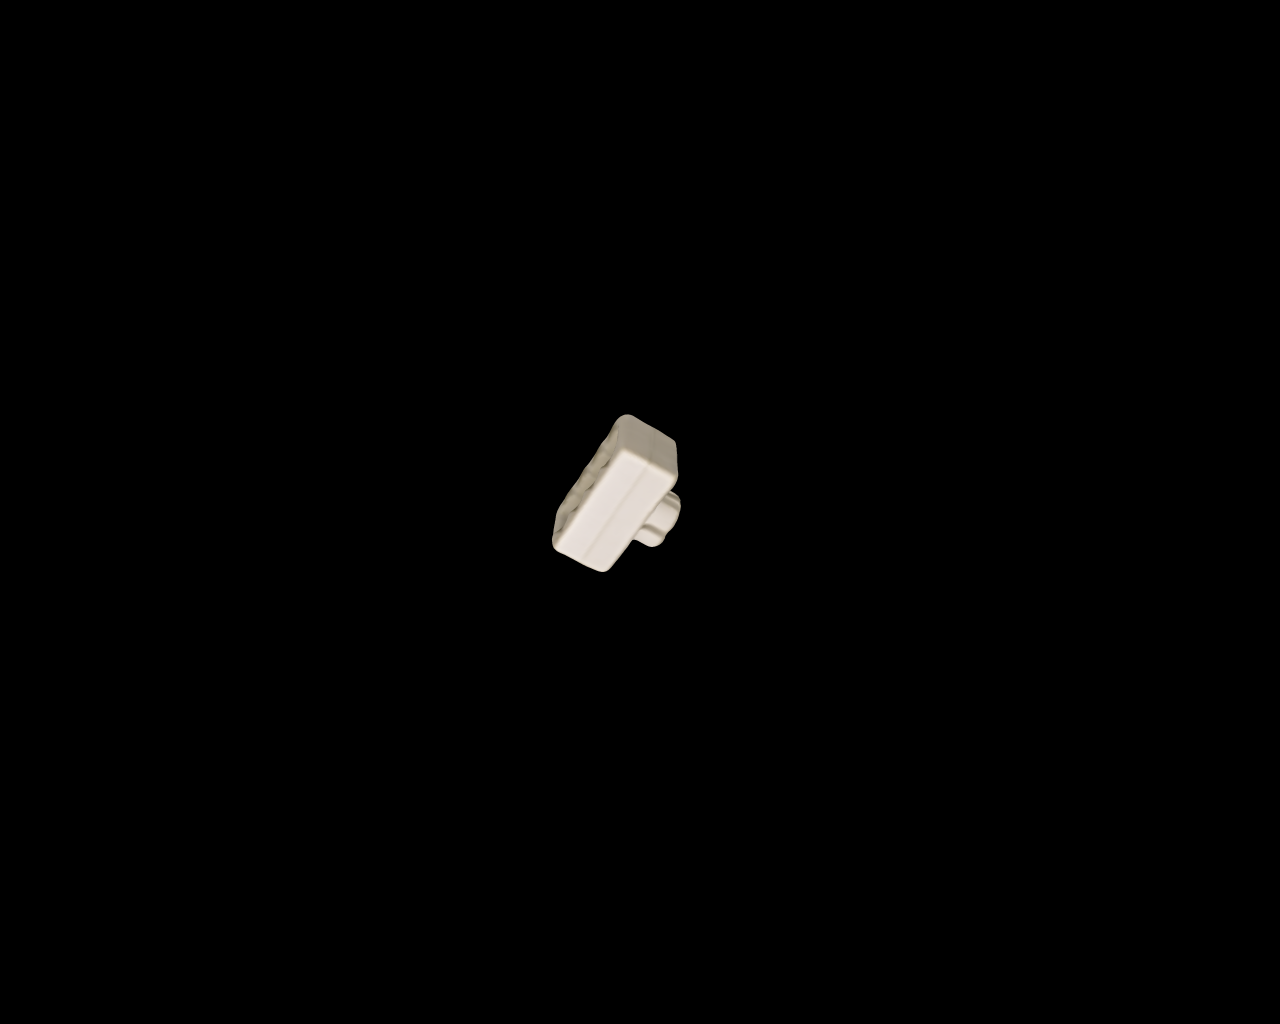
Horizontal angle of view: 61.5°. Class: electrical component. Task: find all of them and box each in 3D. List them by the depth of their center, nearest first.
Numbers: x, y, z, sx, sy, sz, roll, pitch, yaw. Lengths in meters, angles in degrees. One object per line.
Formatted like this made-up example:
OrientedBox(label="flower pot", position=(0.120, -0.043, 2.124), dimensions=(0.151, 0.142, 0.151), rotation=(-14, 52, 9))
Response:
OrientedBox(label="electrical component", position=(0.001, -0.003, 0.650), dimensions=(0.076, 0.083, 0.047), rotation=(28, 28, -16))
